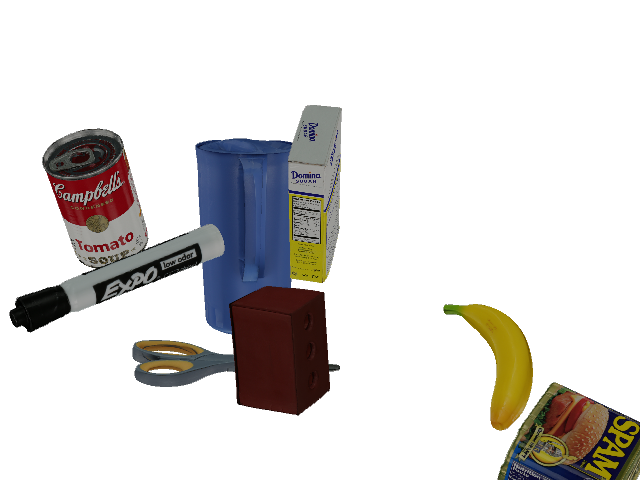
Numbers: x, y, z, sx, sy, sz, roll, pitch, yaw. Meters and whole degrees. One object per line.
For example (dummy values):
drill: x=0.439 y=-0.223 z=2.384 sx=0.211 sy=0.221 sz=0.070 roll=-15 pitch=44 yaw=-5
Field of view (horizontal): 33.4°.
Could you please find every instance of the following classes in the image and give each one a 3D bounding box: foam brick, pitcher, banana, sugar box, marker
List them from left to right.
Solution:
marker: x=-0.106 y=0.019 z=0.563 sx=0.120 sy=0.020 sz=0.020 roll=-23 pitch=12 yaw=-30
pitcher: x=-0.092 y=-0.005 z=1.351 sx=0.145 sy=0.243 sz=0.148 roll=10 pitch=16 yaw=35
foam brick: x=-0.028 y=0.077 z=0.766 sx=0.051 sy=0.078 sz=0.052 roll=4 pitch=17 yaw=28
sugar box: x=-0.006 y=-0.047 z=1.126 sx=0.048 sy=0.093 sz=0.176 roll=6 pitch=-44 yaw=9
banana: x=0.188 y=0.124 z=1.125 sx=0.069 sy=0.037 sz=0.198 roll=-24 pitch=33 yaw=5

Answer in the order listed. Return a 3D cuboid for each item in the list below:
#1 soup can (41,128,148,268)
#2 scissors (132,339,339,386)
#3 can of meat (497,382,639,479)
soup can: x=-0.190 y=-0.035 z=0.911 sx=0.068 sy=0.102 sz=0.068 roll=-5 pitch=40 yaw=4
scissors: x=-0.088 y=0.123 z=1.016 sx=0.202 sy=0.016 sz=0.096 roll=7 pitch=17 yaw=10
can of meat: x=0.191 y=0.161 z=0.794 sx=0.084 sy=0.057 sz=0.101 roll=24 pitch=40 yaw=24
